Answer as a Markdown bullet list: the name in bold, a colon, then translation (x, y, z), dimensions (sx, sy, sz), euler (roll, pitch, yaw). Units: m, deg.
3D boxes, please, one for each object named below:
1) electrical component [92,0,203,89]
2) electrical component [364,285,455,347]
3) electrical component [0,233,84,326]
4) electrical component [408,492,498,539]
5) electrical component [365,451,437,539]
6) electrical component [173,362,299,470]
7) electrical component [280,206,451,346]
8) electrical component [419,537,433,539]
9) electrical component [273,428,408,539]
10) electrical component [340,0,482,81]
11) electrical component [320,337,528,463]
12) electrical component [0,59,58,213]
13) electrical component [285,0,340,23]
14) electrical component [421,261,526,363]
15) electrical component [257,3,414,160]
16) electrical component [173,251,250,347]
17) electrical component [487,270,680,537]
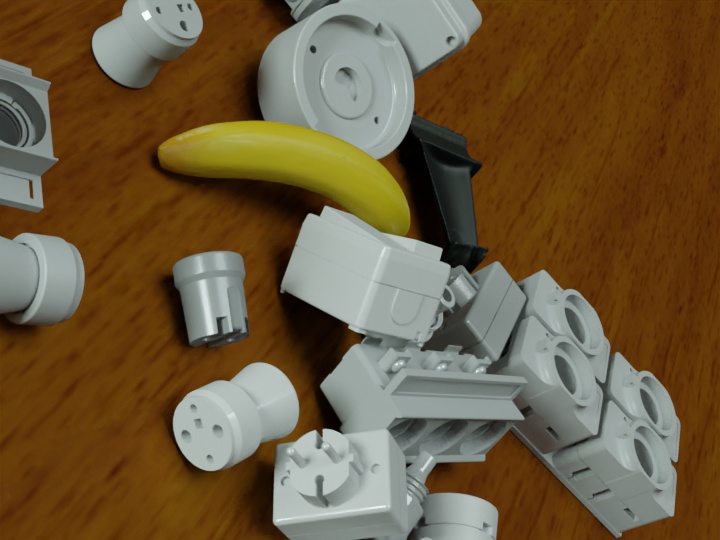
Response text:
- **electrical component**: translation (-0.128, -0.142, 0.648), dimensions (0.045, 0.055, 0.045), euler (29, 46, -35)
- **electrical component**: translation (0.035, 0.029, 0.715), dimensions (0.043, 0.062, 0.043), euler (29, 47, -35)
- **electrical component**: translation (-0.166, 0.003, 0.511), dimensions (0.055, 0.045, 0.045), euler (8, 60, -47)
- **electrical component**: translation (0.055, 0.168, 0.651), dimensions (0.055, 0.055, 0.047), euler (32, 48, -32)
- **electrical component**: translation (0.024, 0.134, 0.635), dimensions (0.035, 0.035, 0.061), euler (46, 68, -17)
- **electrical component**: translation (-0.066, 0.078, 0.577), dimensions (0.055, 0.045, 0.045), euler (-22, 83, -53)
- **electrical component**: translation (0.000, 0.000, 0.671), dimensions (0.062, 0.096, 0.061), euler (16, 96, -44)
- **electrical component**: translation (0.011, 0.205, 0.569), dimensions (0.078, 0.057, 0.113), euler (58, 36, -2)
- **electrical component**: translation (-0.016, 0.110, 0.574), dimensions (0.076, 0.066, 0.047), euler (61, 23, -53)
- **electrical component**: translation (0.023, -0.178, 0.800), dimensions (0.078, 0.113, 0.057), euler (54, 33, -11)
- **electrical component**: translation (0.038, 0.083, 0.678), dimensions (0.121, 0.078, 0.063), euler (9, 37, -46)
- **electrical component**: translation (-0.183, -0.062, 0.521), dimensions (0.042, 0.064, 0.081), euler (13, 56, -44)
- **electrical component**: translation (-0.030, -0.227, 0.803), dimensions (0.051, 0.080, 0.080), euler (50, 37, -5)
- **electrical component**: translation (0.071, 0.022, 0.774), dimensions (0.075, 0.047, 0.083), euler (51, 37, -12)
- **electrical component**: translation (-0.021, -0.125, 0.749), dimensions (0.108, 0.060, 0.108), euler (5, 83, -41)
- **electrical component**: translation (-0.083, 0.017, 0.606), dimensions (0.040, 0.040, 0.046), euler (6, 68, -48)
- **electrical component**: translation (0.173, 0.101, 0.829), dimensions (0.186, 0.060, 0.105), euler (45, 39, -18)
